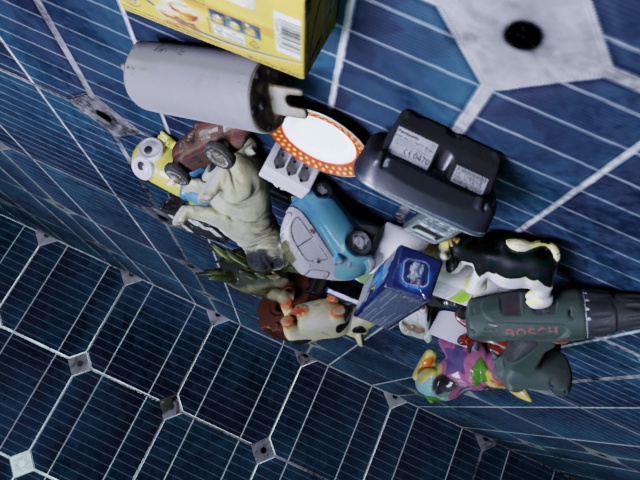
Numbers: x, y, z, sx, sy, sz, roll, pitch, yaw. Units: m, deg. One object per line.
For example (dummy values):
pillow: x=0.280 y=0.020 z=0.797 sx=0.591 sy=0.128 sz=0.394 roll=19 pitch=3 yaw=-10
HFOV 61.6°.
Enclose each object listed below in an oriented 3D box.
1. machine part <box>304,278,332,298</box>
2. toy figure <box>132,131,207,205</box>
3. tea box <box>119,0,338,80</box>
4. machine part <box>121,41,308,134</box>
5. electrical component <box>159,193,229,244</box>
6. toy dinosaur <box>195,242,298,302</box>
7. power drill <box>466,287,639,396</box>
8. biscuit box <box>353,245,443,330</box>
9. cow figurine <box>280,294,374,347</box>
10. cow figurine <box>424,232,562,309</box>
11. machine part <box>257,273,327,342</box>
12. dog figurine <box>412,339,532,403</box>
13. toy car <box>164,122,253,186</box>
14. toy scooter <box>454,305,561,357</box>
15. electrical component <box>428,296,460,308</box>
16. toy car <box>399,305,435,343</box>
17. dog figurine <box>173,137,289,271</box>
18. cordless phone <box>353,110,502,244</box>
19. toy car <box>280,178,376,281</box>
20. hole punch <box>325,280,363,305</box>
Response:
machine part: x=0.044 y=0.096 z=1.100 sx=0.139 sy=0.084 sz=0.039 roll=11 pitch=123 yaw=16
toy figure: x=-0.214 y=-0.100 z=0.857 sx=0.180 sy=0.082 sz=0.089 roll=24 pitch=162 yaw=-5
tea box: x=-0.074 y=-0.200 z=0.401 sx=0.170 sy=0.068 sz=0.098 roll=25 pitch=161 yaw=5
machine part: x=-0.118 y=-0.161 z=0.559 sx=0.244 sy=0.079 sz=0.079 roll=17 pitch=161 yaw=27
electrical component: x=-0.232 y=-0.047 z=1.069 sx=0.134 sy=0.058 sz=0.114 roll=13 pitch=161 yaw=31
toy dinosaur: x=-0.139 y=0.067 z=1.103 sx=0.198 sy=0.105 sz=0.472 roll=14 pitch=171 yaw=-29
power drill: x=0.318 y=0.138 z=0.727 sx=0.232 sy=0.086 sz=0.207 roll=0 pitch=147 yaw=15
biscuit box: x=0.101 y=0.070 z=0.735 sx=0.063 sy=0.059 sz=0.202 roll=22 pitch=160 yaw=-1
cow figurine: x=0.025 y=0.159 z=1.047 sx=0.195 sy=0.085 sz=0.127 roll=-10 pitch=136 yaw=-3
cow figurine: x=0.205 y=0.022 z=0.662 sx=0.168 sy=0.068 sz=0.098 roll=13 pitch=153 yaw=25
machine part: x=-0.068 y=0.142 z=1.213 sx=0.056 sy=0.179 sz=0.179 roll=41 pitch=157 yaw=-32
dog figurine: x=0.314 y=0.277 z=1.086 sx=0.108 sy=0.191 sz=0.219 roll=42 pitch=172 yaw=-28
toy car: x=-0.137 y=-0.124 z=0.668 sx=0.053 sy=0.089 sz=0.202 roll=42 pitch=157 yaw=-24
toy scooter: x=0.306 y=0.171 z=0.921 sx=0.184 sy=0.075 sz=0.135 roll=26 pitch=149 yaw=4
electrical component: x=0.202 y=0.101 z=0.970 sx=0.063 sy=0.021 sz=0.094 roll=36 pitch=159 yaw=-32
toy car: x=0.192 y=0.158 z=1.086 sx=0.074 sy=0.056 sz=0.201 roll=17 pitch=161 yaw=24
dog figurine: x=-0.088 y=-0.047 z=0.776 sx=0.190 sy=0.121 sz=0.172 roll=30 pitch=138 yaw=-26
cordless phone: x=0.101 y=-0.048 z=0.587 sx=0.147 sy=0.088 sz=0.184 roll=25 pitch=166 yaw=0
toy car: x=-0.002 y=-0.002 z=0.750 sx=0.161 sy=0.103 sz=0.109 roll=55 pitch=162 yaw=1
hole punch: x=0.078 y=0.083 z=0.981 sx=0.142 sy=0.092 sz=0.115 roll=15 pitch=164 yaw=17
